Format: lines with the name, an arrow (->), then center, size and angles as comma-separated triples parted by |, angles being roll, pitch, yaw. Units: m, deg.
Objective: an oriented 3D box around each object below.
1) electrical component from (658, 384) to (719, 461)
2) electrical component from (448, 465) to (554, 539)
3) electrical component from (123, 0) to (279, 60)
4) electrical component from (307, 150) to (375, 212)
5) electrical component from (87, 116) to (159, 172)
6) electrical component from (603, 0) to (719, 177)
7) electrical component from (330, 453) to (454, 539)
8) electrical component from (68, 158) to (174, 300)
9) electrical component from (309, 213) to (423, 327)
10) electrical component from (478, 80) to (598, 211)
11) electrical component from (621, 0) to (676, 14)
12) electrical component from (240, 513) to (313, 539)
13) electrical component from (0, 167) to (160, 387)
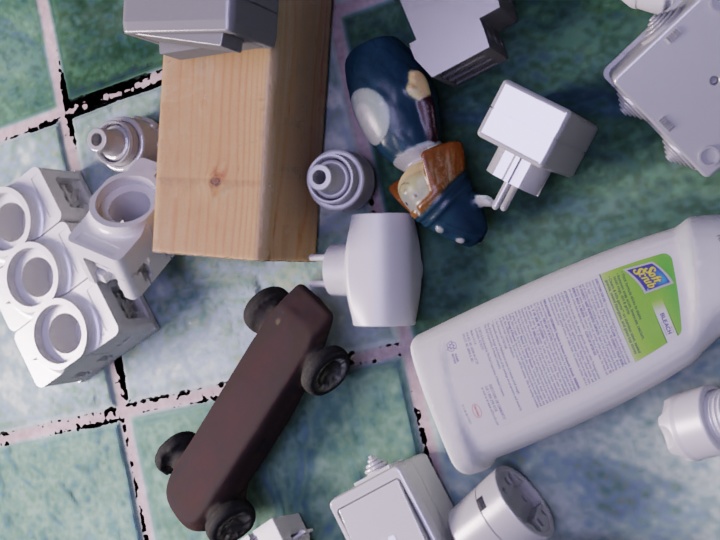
electrical component -> 0.217, 0.090, 0.650 | 0.062, 0.043, 0.043 | -26, 79, 43
electrical component -> 0.092, 0.165, 0.707 | 0.047, 0.055, 0.055 | -44, 74, 22
electrical component -> -0.107, -0.169, 0.688 | 0.096, 0.062, 0.061 | 4, 92, 23
electrical component -> -0.017, -0.063, 0.747 | 0.043, 0.062, 0.043 | 0, 91, 20
electrical component -> -0.182, -0.096, 0.820 | 0.048, 0.062, 0.048 | 0, 90, 24
electrical component -> 0.208, -0.115, 0.641 | 0.100, 0.048, 0.100 | 45, 108, -5
electrical component -> 0.025, 0.171, 0.732 | 0.062, 0.061, 0.096 | -32, 78, 21
electrical component -> -0.165, -0.034, 0.792 | 0.050, 0.055, 0.089 | 21, 58, 22
electrical component -> 0.000, 0.000, 0.751 | 0.079, 0.044, 0.077 | -1, 90, 24
electrical component -> 0.105, -0.071, 0.683 | 0.047, 0.083, 0.075 | 31, 102, 21
electrical component -> 0.195, -0.174, 0.670 | 0.061, 0.035, 0.035 | 24, 100, 19
electrical component -> -0.057, 0.213, 0.778 | 0.066, 0.048, 0.055 | -37, 69, 20
electrical component -> -0.239, 0.005, 0.846 | 0.089, 0.062, 0.150 | -34, 77, 20
